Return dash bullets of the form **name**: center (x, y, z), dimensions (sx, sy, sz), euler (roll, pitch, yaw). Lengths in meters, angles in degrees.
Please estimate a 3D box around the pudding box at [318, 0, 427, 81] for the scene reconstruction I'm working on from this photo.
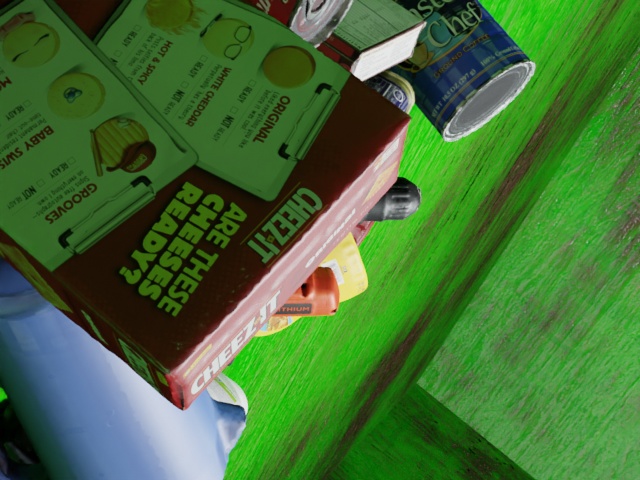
- **pudding box**: center (0.018, -0.166, 0.828), dimensions (0.113, 0.090, 0.039), euler (-36, 158, -49)

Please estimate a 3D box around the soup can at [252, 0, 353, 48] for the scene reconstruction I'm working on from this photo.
- **soup can**: center (-0.035, -0.166, 0.634), dimensions (0.068, 0.102, 0.068), euler (-47, 166, -16)

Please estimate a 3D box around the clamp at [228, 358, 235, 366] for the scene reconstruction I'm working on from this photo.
- **clamp**: center (-0.153, 0.103, 1.016), dimensions (0.164, 0.036, 0.210), euler (-28, 150, -23)

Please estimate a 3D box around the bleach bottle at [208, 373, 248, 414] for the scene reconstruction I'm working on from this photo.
- **bleach bottle**: center (-0.130, 0.190, 1.223), dimensions (0.068, 0.102, 0.250), euler (-43, 166, 3)

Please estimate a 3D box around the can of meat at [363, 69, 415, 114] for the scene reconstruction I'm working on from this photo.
- **can of meat**: center (0.025, -0.076, 0.849), dimensions (0.083, 0.057, 0.102), euler (-56, 173, -45)

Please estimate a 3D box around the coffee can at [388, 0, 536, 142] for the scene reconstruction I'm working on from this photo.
- **coffee can**: center (0.106, -0.173, 0.946), dimensions (0.102, 0.140, 0.103), euler (-35, 165, -11)

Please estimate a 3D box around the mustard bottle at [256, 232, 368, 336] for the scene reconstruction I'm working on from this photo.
- **mustard bottle**: center (-0.049, 0.050, 1.140), dimensions (0.191, 0.058, 0.096), euler (-25, 124, -8)

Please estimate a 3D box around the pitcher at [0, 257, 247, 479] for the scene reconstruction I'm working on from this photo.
- **pitcher**: center (-0.161, 0.088, 0.716), dimensions (0.149, 0.145, 0.243), euler (-50, 144, -32)

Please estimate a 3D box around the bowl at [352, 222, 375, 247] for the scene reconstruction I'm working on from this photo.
- **bowl**: center (0.008, -0.012, 1.256), dimensions (0.162, 0.055, 0.162), euler (-47, 165, -17)

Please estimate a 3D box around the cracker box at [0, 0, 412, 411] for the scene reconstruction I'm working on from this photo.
- **cracker box**: center (-0.091, -0.050, 0.513), dimensions (0.164, 0.214, 0.072), euler (-47, 165, -18)

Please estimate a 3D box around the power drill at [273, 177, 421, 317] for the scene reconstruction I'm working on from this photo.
- **power drill**: center (-0.007, 0.001, 1.021), dimensions (0.188, 0.184, 0.057), euler (100, -11, -51)
